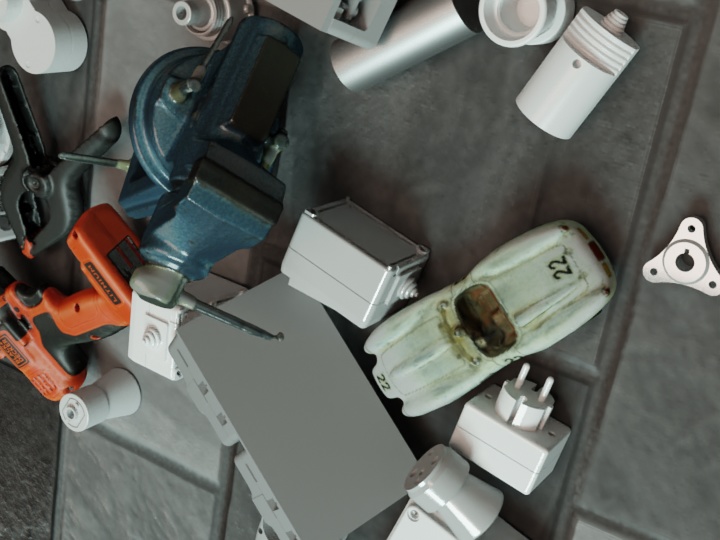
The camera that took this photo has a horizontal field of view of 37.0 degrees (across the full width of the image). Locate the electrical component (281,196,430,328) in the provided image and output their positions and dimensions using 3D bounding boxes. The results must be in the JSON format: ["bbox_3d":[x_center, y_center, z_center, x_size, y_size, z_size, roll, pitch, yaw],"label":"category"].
[{"bbox_3d":[0.000,0.000,0.777,0.096,0.062,0.061,34,118,20],"label":"electrical component"}]

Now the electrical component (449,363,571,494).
[{"bbox_3d":[0.110,0.101,0.743,0.066,0.047,0.076,30,116,23],"label":"electrical component"}]

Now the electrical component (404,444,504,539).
[{"bbox_3d":[0.064,0.153,0.741,0.055,0.045,0.045,42,123,-8],"label":"electrical component"}]

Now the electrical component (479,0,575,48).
[{"bbox_3d":[0.106,-0.163,0.673,0.045,0.055,0.045,9,107,30],"label":"electrical component"}]

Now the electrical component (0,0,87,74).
[{"bbox_3d":[-0.292,-0.225,0.894,0.052,0.074,0.138,-35,83,33],"label":"electrical component"}]

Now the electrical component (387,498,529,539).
[{"bbox_3d":[0.069,0.229,0.796,0.109,0.056,0.108,36,118,20],"label":"electrical component"}]

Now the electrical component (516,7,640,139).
[{"bbox_3d":[0.138,-0.126,0.670,0.043,0.043,0.081,44,121,15],"label":"electrical component"}]

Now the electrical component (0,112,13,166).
[{"bbox_3d":[-0.354,-0.129,0.971,0.080,0.051,0.080,9,107,30],"label":"electrical component"}]

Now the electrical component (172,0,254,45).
[{"bbox_3d":[-0.112,-0.191,0.798,0.048,0.062,0.048,8,107,30],"label":"electrical component"}]

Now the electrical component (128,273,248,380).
[{"bbox_3d":[-0.144,0.043,0.856,0.061,0.096,0.061,20,112,32],"label":"electrical component"}]

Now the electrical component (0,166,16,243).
[{"bbox_3d":[-0.350,-0.054,0.989,0.077,0.047,0.065,-14,95,34],"label":"electrical component"}]

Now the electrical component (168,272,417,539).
[{"bbox_3d":[-0.050,0.106,0.800,0.186,0.105,0.060,58,154,6],"label":"electrical component"}]

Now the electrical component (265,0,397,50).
[{"bbox_3d":[-0.003,-0.231,0.698,0.089,0.062,0.150,36,107,35],"label":"electrical component"}]

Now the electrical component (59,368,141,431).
[{"bbox_3d":[-0.232,0.117,0.949,0.044,0.065,0.044,8,106,30],"label":"electrical component"}]

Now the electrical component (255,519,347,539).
[{"bbox_3d":[-0.037,0.211,0.865,0.079,0.044,0.077,39,119,18],"label":"electrical component"}]
